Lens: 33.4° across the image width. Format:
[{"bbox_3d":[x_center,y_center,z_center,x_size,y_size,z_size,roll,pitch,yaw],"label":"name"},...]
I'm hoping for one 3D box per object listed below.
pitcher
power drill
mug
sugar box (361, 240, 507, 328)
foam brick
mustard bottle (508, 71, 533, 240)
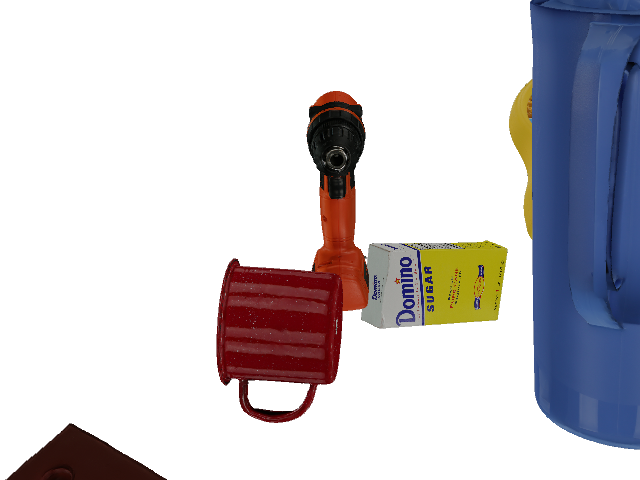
[{"bbox_3d":[0.171,-0.012,0.574,0.149,0.243,0.145,-5,18,-14],"label":"pitcher"},{"bbox_3d":[0.017,-0.034,0.984,0.057,0.188,0.184,1,20,2],"label":"power drill"},{"bbox_3d":[-0.028,0.074,0.776,0.081,0.117,0.093,4,-12,6],"label":"mug"},{"bbox_3d":[0.134,0.050,1.244,0.175,0.093,0.048,-3,14,-34],"label":"sugar box"},{"bbox_3d":[-0.091,0.125,0.448,0.078,0.051,0.052,22,45,28],"label":"foam brick"},{"bbox_3d":[0.202,-0.082,0.859,0.096,0.191,0.058,1,-35,-5],"label":"mustard bottle"}]
